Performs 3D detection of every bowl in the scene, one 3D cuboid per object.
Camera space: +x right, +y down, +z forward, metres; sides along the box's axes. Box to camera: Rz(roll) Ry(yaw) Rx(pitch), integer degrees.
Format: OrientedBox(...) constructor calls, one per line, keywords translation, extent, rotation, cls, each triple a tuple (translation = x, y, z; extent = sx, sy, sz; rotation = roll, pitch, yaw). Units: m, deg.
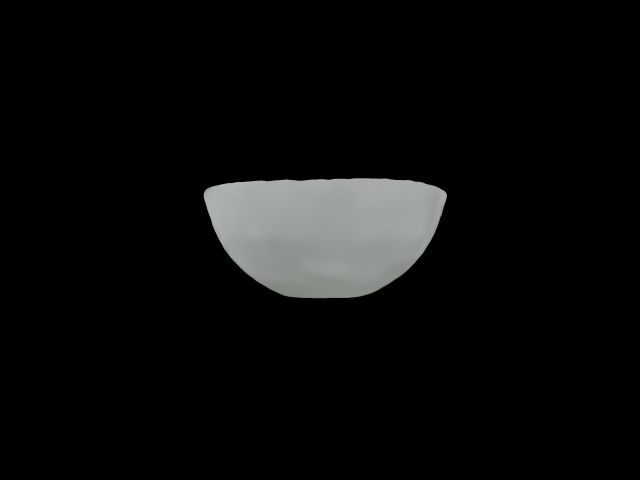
OrientedBox(translation=(0.004, 0.001, 0.400), extent=(0.167, 0.075, 0.167), rotation=(0, 0, 0), cls="bowl")
